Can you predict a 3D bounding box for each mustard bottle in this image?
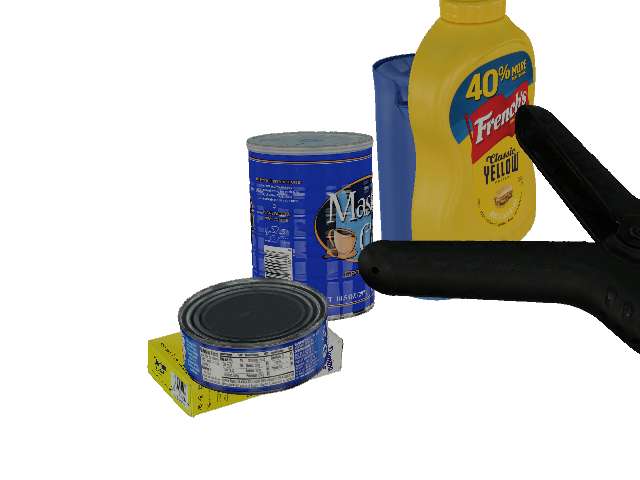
[{"bbox_3d":[0.099,-0.085,0.692,0.096,0.192,0.058,-23,32,-32],"label":"mustard bottle"}]

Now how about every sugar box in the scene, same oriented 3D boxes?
[{"bbox_3d":[-0.074,0.115,1.072,0.175,0.048,0.093,-16,33,-31],"label":"sugar box"}]

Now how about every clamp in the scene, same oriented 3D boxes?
[{"bbox_3d":[0.133,0.013,0.487,0.210,0.036,0.164,31,49,31],"label":"clamp"}]

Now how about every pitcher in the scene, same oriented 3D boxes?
[{"bbox_3d":[0.125,-0.071,1.107,0.149,0.243,0.145,-7,24,-15],"label":"pitcher"}]

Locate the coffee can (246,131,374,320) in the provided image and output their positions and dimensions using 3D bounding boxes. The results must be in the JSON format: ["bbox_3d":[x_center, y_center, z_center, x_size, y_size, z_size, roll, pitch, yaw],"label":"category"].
[{"bbox_3d":[-0.007,-0.015,0.876,0.103,0.140,0.103,-1,12,0],"label":"coffee can"}]

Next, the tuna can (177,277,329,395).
[{"bbox_3d":[-0.037,0.054,0.612,0.086,0.034,0.086,-3,22,1],"label":"tuna can"}]
